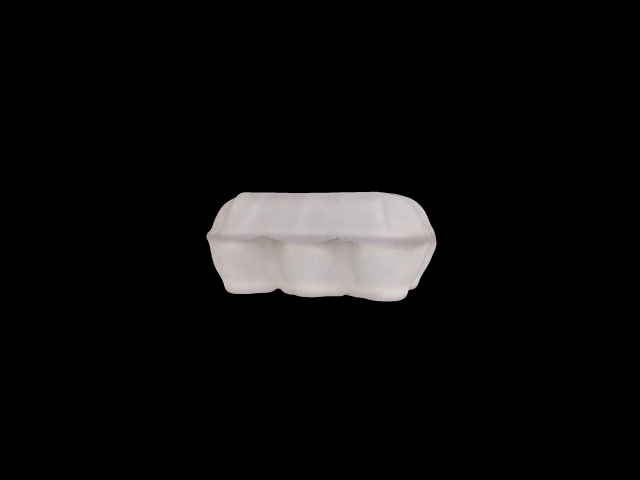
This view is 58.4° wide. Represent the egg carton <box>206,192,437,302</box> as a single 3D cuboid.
[{"bbox_3d":[0.004,0.001,0.400,0.150,0.069,0.107,1,4,16],"label":"egg carton"}]
